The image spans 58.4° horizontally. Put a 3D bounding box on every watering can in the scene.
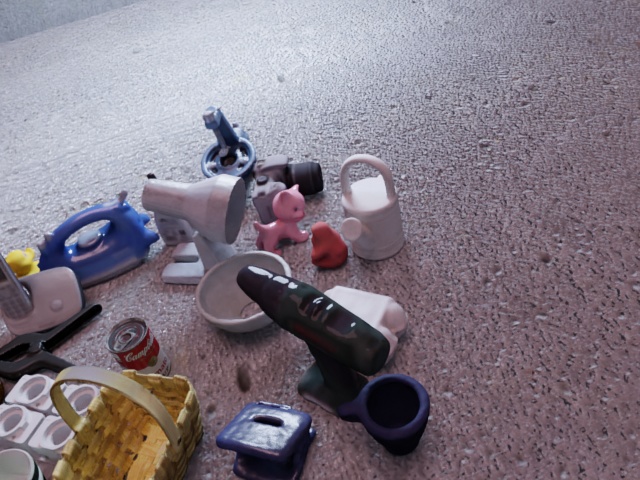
[{"bbox_3d":[0.088,-0.060,0.996,0.100,0.194,0.173,-8,41,9],"label":"watering can"}]

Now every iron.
[{"bbox_3d":[-0.461,0.004,1.133,0.258,0.142,0.118,-28,42,-15],"label":"iron"}]

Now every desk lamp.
[{"bbox_3d":[-0.218,-0.022,1.031,0.202,0.214,0.118,-1,43,16],"label":"desk lamp"}]

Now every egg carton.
[{"bbox_3d":[0.057,0.131,0.887,0.150,0.069,0.107,9,47,26],"label":"egg carton"}]

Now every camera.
[{"bbox_3d":[-0.066,-0.119,1.180,0.136,0.101,0.143,-8,41,8],"label":"camera"}]

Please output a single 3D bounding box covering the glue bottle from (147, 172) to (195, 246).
[{"bbox_3d":[-0.301,-0.062,1.133,0.078,0.173,0.037,0,43,17],"label":"glue bottle"}]

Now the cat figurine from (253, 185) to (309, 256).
[{"bbox_3d":[-0.073,-0.044,1.085,0.128,0.118,0.067,-35,44,-21],"label":"cat figurine"}]

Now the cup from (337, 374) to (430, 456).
[{"bbox_3d":[0.086,0.237,0.740,0.117,0.095,0.091,-7,41,9],"label":"cup"}]

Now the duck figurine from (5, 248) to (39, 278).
[{"bbox_3d":[-0.600,0.063,1.151,0.077,0.086,0.104,3,44,21],"label":"duck figurine"}]

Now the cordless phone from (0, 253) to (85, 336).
[{"bbox_3d":[-0.525,0.078,1.035,0.147,0.185,0.094,-19,41,-4],"label":"cordless phone"}]

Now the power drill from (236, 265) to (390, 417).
[{"bbox_3d":[-0.005,0.143,0.786,0.228,0.209,0.076,19,51,33],"label":"power drill"}]

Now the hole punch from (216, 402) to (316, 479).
[{"bbox_3d":[-0.071,0.261,0.764,0.108,0.091,0.101,5,45,22],"label":"hole punch"}]

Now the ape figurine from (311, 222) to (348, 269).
[{"bbox_3d":[0.009,0.004,1.027,0.075,0.092,0.078,24,54,36],"label":"ape figurine"}]

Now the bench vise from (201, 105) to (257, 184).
[{"bbox_3d":[-0.208,-0.206,1.229,0.121,0.220,0.207,-19,41,-5],"label":"bench vise"}]

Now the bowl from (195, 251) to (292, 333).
[{"bbox_3d":[-0.121,0.100,0.972,0.167,0.075,0.167,-9,41,8],"label":"bowl"}]
